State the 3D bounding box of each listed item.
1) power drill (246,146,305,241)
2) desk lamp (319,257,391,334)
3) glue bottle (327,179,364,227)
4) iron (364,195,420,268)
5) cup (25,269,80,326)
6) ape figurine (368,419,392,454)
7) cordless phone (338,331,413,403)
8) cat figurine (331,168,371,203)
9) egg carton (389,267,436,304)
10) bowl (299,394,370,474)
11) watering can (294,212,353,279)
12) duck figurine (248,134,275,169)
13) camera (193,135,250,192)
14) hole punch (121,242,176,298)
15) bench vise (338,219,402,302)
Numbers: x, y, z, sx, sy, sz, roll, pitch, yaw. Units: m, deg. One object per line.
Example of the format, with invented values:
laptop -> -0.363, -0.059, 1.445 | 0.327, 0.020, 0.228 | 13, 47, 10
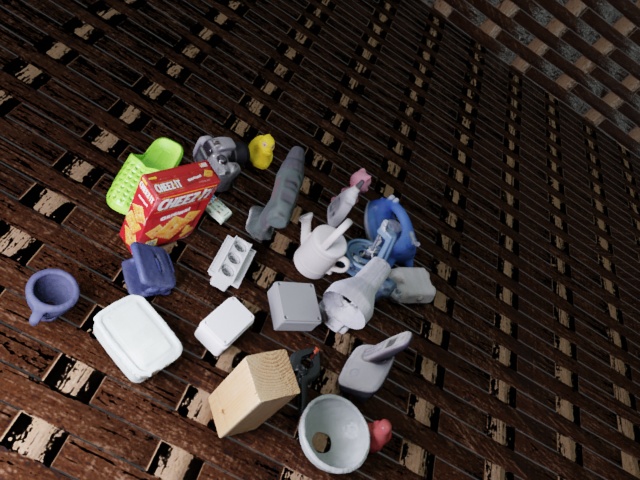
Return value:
power drill -> -0.109, -0.103, 1.445 | 0.076, 0.208, 0.229 | 23, 47, -18
desk lamp -> 0.077, 0.138, 1.382 | 0.118, 0.213, 0.204 | 42, 44, 1
glue bottle -> 0.076, -0.112, 1.605 | 0.037, 0.173, 0.078 | 19, 48, -21
iron -> 0.212, -0.044, 1.668 | 0.119, 0.141, 0.258 | 3, 56, -33
cup -> -0.511, 0.124, 1.073 | 0.092, 0.094, 0.118 | 27, 46, -15
ape figurine -> 0.130, 0.430, 1.278 | 0.078, 0.092, 0.076 | 34, 44, -7
cordless phone -> 0.135, 0.284, 1.329 | 0.094, 0.184, 0.148 | 38, 44, -3
cat figurine -> 0.105, -0.155, 1.699 | 0.067, 0.117, 0.128 | 41, 44, 0
egg carton -> 0.254, 0.131, 1.613 | 0.151, 0.069, 0.107 | 2, 56, -34
bowl -> 0.019, 0.421, 1.221 | 0.168, 0.074, 0.167 | 19, 48, -22
watering can -> 0.012, 0.006, 1.454 | 0.173, 0.193, 0.101 | 30, 45, -11
duck figurine -> -0.159, -0.265, 1.625 | 0.078, 0.086, 0.104 | 11, 51, -27
camera -> -0.244, -0.216, 1.518 | 0.137, 0.100, 0.143 | -15, 67, -41
hole punch -> -0.361, 0.060, 1.229 | 0.101, 0.091, 0.108 | -6, 61, -37
bench vise -> 0.158, 0.053, 1.500 | 0.207, 0.219, 0.122 | 39, 44, -2
